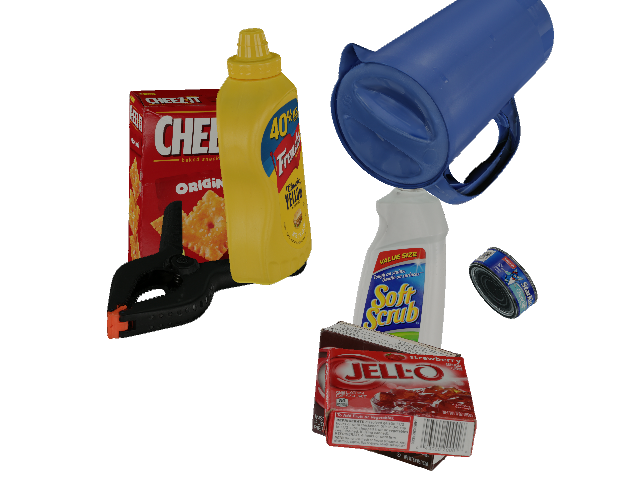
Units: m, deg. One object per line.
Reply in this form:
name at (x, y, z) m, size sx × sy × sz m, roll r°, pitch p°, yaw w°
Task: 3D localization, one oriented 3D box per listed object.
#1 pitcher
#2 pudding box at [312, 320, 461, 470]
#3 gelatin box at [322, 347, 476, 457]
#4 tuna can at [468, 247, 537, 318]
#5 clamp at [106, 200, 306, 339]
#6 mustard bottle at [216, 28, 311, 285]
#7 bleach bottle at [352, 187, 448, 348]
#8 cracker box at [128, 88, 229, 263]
pitcher at (0.137, -0.155, 1.058) m, size 0.145 × 0.149 × 0.242 m, roll 23°, pitch 46°, yaw 30°
pudding box at (0.051, 0.121, 0.851) m, size 0.114 × 0.090 × 0.039 m, roll 12°, pitch 17°, yaw 27°
gelatin box at (0.047, 0.097, 0.653) m, size 0.089 × 0.030 × 0.073 m, roll 5°, pitch 24°, yaw -1°
tuna can at (0.219, 0.052, 1.286) m, size 0.033 × 0.086 × 0.086 m, roll -37°, pitch 11°, yaw -15°
clamp at (-0.136, 0.028, 1.009) m, size 0.165 × 0.036 × 0.209 m, roll 25°, pitch 37°, yaw 29°
mustard bottle at (-0.045, -0.069, 0.833) m, size 0.058 × 0.192 × 0.096 m, roll 5°, pitch 24°, yaw 22°
bleach bottle at (0.080, 0.048, 1.115) m, size 0.103 × 0.251 × 0.068 m, roll 8°, pitch 16°, yaw 22°
cracker box at (-0.129, -0.058, 1.196) m, size 0.164 × 0.214 × 0.072 m, roll -5°, pitch 25°, yaw -23°
